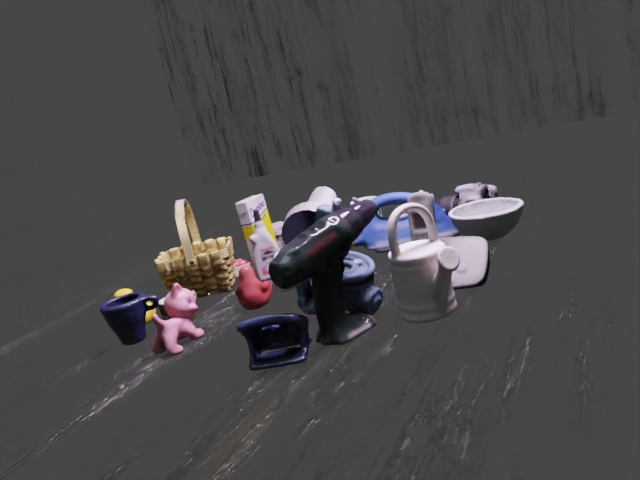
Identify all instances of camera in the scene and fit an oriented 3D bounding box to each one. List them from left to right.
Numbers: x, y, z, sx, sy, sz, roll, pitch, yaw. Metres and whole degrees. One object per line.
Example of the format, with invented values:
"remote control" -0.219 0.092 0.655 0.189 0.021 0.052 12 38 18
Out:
"camera" 0.377 -0.097 1.487 0.136 0.101 0.143 -3 17 37

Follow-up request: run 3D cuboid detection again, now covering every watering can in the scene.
"watering can" 0.171 0.032 0.961 0.172 0.194 0.101 0 19 44

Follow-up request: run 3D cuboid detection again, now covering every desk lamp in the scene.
"desk lamp" 0.011 0.004 1.186 0.117 0.214 0.203 -9 14 16

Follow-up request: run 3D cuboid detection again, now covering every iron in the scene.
"iron" 0.204 -0.058 1.406 0.258 0.141 0.119 -11 14 11

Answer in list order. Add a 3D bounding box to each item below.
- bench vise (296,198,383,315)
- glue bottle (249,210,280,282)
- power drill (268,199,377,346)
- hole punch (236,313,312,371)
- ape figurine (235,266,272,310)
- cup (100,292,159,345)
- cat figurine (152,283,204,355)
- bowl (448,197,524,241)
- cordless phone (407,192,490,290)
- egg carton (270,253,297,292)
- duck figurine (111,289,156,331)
"bench vise" 0.003 0.035 1.055 0.206 0.220 0.122 -7 15 26
"glue bottle" -0.137 0.010 1.390 0.078 0.173 0.037 -19 15 -24
"power drill" 0.027 0.058 0.963 0.230 0.208 0.075 -23 17 -35
"hole punch" -0.074 0.151 0.936 0.108 0.091 0.101 -11 14 8
"ape figurine" -0.146 0.098 1.219 0.077 0.092 0.076 -10 14 15
"cup" -0.379 0.162 1.175 0.117 0.095 0.091 -13 14 0
"cat figurine" -0.279 0.144 1.105 0.067 0.118 0.128 -7 15 26
"bowl" 0.383 -0.042 1.312 0.167 0.075 0.167 -13 14 3
"cordless phone" 0.232 -0.001 1.058 0.147 0.185 0.094 -6 16 27
"egg carton" -0.058 0.064 1.319 0.107 0.069 0.150 -13 14 3
"duck figurine" -0.428 0.150 1.288 0.104 0.086 0.077 -13 14 1
